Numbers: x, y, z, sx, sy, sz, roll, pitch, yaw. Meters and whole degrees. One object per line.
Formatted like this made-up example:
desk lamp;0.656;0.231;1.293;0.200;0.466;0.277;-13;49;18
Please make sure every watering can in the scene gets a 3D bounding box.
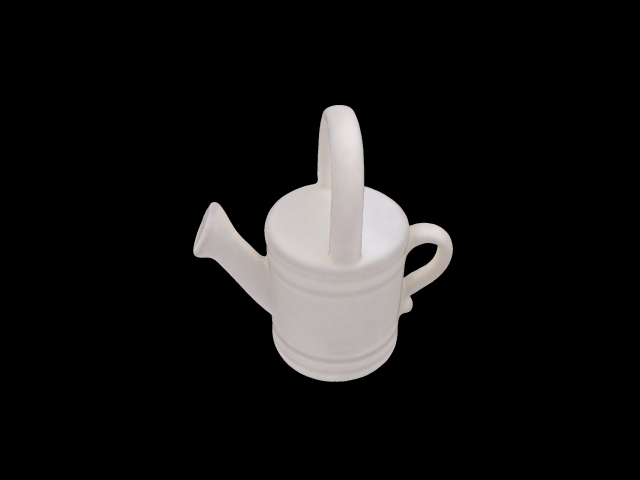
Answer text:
watering can;0.004;0.003;0.398;0.173;0.194;0.100;-17;43;-19
